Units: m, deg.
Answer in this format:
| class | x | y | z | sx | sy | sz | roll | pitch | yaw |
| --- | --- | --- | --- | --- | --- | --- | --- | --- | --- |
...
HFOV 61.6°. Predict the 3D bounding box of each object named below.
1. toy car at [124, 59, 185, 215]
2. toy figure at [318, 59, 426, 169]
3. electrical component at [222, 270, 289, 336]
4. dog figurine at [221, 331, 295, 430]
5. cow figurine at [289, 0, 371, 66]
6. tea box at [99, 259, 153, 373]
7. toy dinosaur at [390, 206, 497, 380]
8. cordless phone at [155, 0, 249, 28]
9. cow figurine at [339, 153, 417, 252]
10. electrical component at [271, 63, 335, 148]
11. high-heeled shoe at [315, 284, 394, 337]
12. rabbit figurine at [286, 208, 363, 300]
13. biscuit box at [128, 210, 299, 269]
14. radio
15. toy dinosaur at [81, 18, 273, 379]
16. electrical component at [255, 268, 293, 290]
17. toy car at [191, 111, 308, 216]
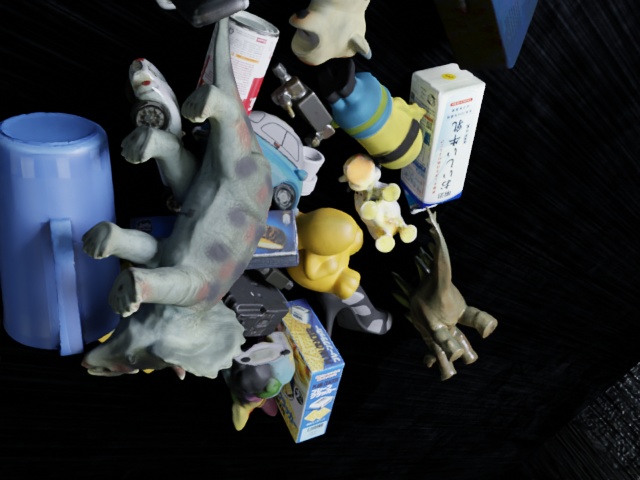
| class | x | y | z | sx | sy | sz | roll | pitch | yaw |
| --- | --- | --- | --- | --- | --- | --- | --- | --- | --- |
| toy car | -0.177 | -0.110 | 0.622 | 0.056 | 0.074 | 0.201 | -17 | 136 | -12 |
| toy figure | 0.069 | -0.161 | 0.719 | 0.180 | 0.082 | 0.089 | 25 | 84 | -46 |
| electrical component | -0.114 | 0.086 | 0.807 | 0.058 | 0.115 | 0.134 | -51 | 151 | 21 |
| dog figurine | -0.110 | 0.252 | 0.935 | 0.108 | 0.192 | 0.219 | -18 | 121 | -26 |
| cow figurine | 0.027 | -0.283 | 0.584 | 0.127 | 0.086 | 0.194 | 14 | 116 | -39 |
| tea box | -0.265 | 0.113 | 0.781 | 0.098 | 0.068 | 0.169 | -34 | 139 | -1 |
| toy dinosaur | 0.213 | 0.121 | 0.983 | 0.105 | 0.199 | 0.470 | -30 | 149 | -18 |
| cordless phone | -0.077 | -0.245 | 0.476 | 0.147 | 0.184 | 0.088 | -26 | 133 | -9 |
| cow figurine | 0.080 | -0.068 | 0.822 | 0.068 | 0.098 | 0.167 | -29 | 119 | 0 |
| electrical component | -0.023 | -0.162 | 0.664 | 0.045 | 0.078 | 0.102 | -42 | 141 | 1 |
| high-heeled shoe | 0.074 | 0.103 | 1.008 | 0.248 | 0.086 | 0.145 | -1 | 99 | -55 |
| rabbit figurine | -0.002 | -0.002 | 0.788 | 0.162 | 0.122 | 0.173 | 20 | 160 | -3 |
| biscuit box | -0.129 | 0.003 | 0.664 | 0.203 | 0.059 | 0.062 | -3 | 163 | -2 |
| radio | 0.185 | -0.318 | 0.615 | 0.229 | 0.073 | 0.131 | 46 | 63 | -50 |
| toy dinosaur | -0.115 | -0.022 | 0.560 | 0.192 | 0.131 | 0.404 | 35 | 79 | -55 |
| electrical component | -0.079 | 0.044 | 0.812 | 0.021 | 0.063 | 0.094 | -49 | 137 | 2 |
| toy car | -0.078 | -0.108 | 0.679 | 0.161 | 0.109 | 0.103 | 42 | 78 | -36 |
